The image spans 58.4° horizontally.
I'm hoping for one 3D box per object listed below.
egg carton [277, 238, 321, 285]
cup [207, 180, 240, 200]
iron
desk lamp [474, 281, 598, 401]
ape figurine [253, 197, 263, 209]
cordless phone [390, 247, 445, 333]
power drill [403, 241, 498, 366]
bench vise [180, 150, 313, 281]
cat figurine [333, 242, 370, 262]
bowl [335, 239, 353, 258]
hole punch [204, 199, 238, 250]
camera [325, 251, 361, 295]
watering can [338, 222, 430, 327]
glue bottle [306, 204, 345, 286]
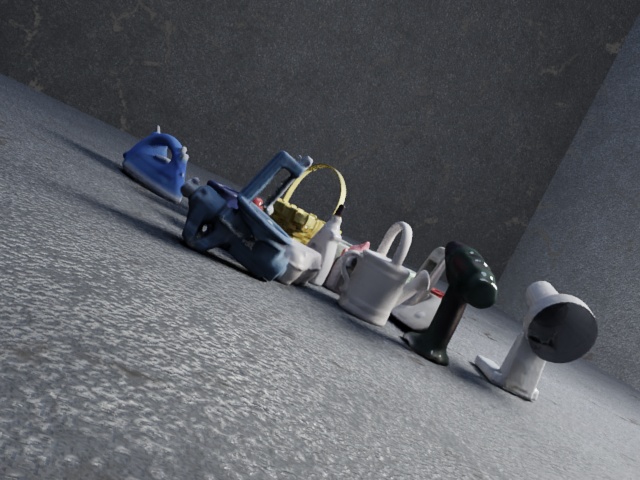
[{"bbox_3d":[-0.060,0.036,1.077,0.107,0.069,0.151,28,5,15],"label":"egg carton"},{"bbox_3d":[-0.217,-0.072,1.258,0.091,0.095,0.118,27,5,7],"label":"cup"},{"bbox_3d":[-0.378,-0.191,1.403,0.119,0.141,0.257,22,7,-47],"label":"iron"},{"bbox_3d":[0.398,0.184,1.068,0.118,0.213,0.203,26,5,-4],"label":"desk lamp"},{"bbox_3d":[-0.173,-0.065,1.451,0.075,0.092,0.078,30,6,39],"label":"ape figurine"},{"bbox_3d":[0.231,0.107,1.180,0.094,0.185,0.147,24,5,-31],"label":"cordless phone"},{"bbox_3d":[0.233,0.108,1.032,0.076,0.208,0.229,26,5,-10],"label":"power drill"},{"bbox_3d":[-0.116,-0.063,0.940,0.208,0.220,0.121,24,5,-24],"label":"bench vise"},{"bbox_3d":[0.076,0.050,1.380,0.067,0.118,0.128,29,5,31],"label":"cat figurine"},{"bbox_3d":[0.036,0.030,1.650,0.167,0.075,0.167,26,5,-2],"label":"bowl"},{"bbox_3d":[-0.156,-0.025,1.101,0.108,0.091,0.101,27,5,8],"label":"hole punch"},{"bbox_3d":[0.093,0.080,1.250,0.143,0.101,0.137,26,5,0],"label":"camera"},{"bbox_3d":[0.125,0.058,1.087,0.173,0.194,0.100,23,6,-37],"label":"watering can"},{"bbox_3d":[0.011,0.004,1.184,0.037,0.173,0.077,22,6,-43],"label":"glue bottle"}]
